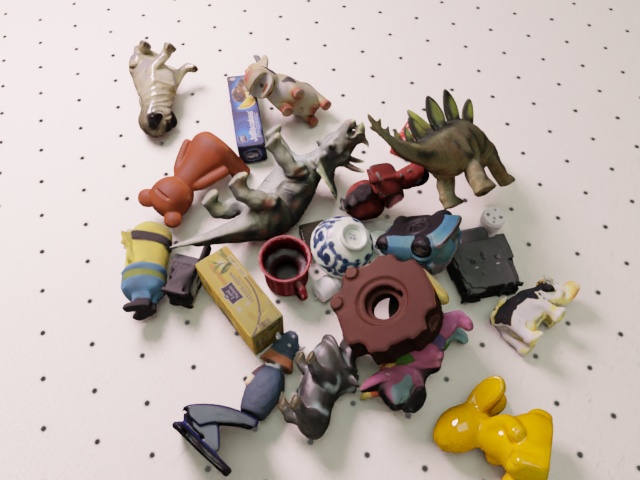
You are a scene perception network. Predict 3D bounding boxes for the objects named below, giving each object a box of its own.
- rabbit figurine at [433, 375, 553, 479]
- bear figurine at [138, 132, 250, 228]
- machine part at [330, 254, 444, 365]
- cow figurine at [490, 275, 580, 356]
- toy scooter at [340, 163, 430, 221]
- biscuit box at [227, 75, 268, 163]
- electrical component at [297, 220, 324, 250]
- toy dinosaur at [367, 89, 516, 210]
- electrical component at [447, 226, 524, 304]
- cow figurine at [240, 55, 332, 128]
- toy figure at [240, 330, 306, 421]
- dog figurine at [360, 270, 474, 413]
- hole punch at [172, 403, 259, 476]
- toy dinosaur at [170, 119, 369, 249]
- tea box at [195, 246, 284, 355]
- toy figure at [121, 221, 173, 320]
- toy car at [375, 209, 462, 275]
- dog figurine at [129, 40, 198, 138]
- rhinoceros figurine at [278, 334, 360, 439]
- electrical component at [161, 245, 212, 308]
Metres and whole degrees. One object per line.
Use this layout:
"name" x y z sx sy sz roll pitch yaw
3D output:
"rabbit figurine" 0.266 0.295 0.832 0.173 0.121 0.162 4 57 23
"bear figurine" -0.248 -0.112 1.058 0.120 0.132 0.196 32 84 17
"machine part" 0.105 0.106 0.855 0.179 0.056 0.179 -12 54 17
"cow figurine" 0.382 0.116 0.956 0.167 0.068 0.098 -39 63 -21
"toy scooter" 0.103 -0.092 0.989 0.135 0.184 0.075 -6 70 -54
"biscuit box" -0.157 -0.262 1.153 0.059 0.062 0.203 -10 62 -5
"electrical component" -0.004 -0.003 1.024 0.102 0.045 0.078 -9 63 -6
"toy dinosaur" 0.229 -0.158 0.953 0.471 0.105 0.198 -15 79 -56
"electrical component" 0.297 0.043 0.998 0.115 0.058 0.134 -11 63 -9
"cow figurine" -0.080 -0.315 1.126 0.127 0.195 0.085 48 115 30
"toy figure" -0.081 0.220 0.895 0.058 0.064 0.154 -4 47 41
"dog figurine" 0.138 0.174 0.898 0.219 0.108 0.192 -34 68 -15
"hole punch" -0.160 0.286 0.820 0.116 0.142 0.092 38 68 3
"toy dinosaur" -0.081 -0.081 1.021 0.405 0.131 0.192 -48 109 -7
"tea box" -0.138 0.104 0.934 0.068 0.098 0.170 -35 66 -20
"toy figure" -0.312 0.051 0.972 0.089 0.082 0.180 -2 56 -14
"toy car" 0.183 0.015 0.964 0.162 0.102 0.109 -6 31 46
"dog figurine" -0.375 -0.319 1.171 0.173 0.121 0.190 10 76 42
"rhinoceros figurine" 0.013 0.224 0.870 0.112 0.073 0.190 35 59 -7
"electrical component" -0.238 0.056 0.972 0.048 0.074 0.119 11 66 5
